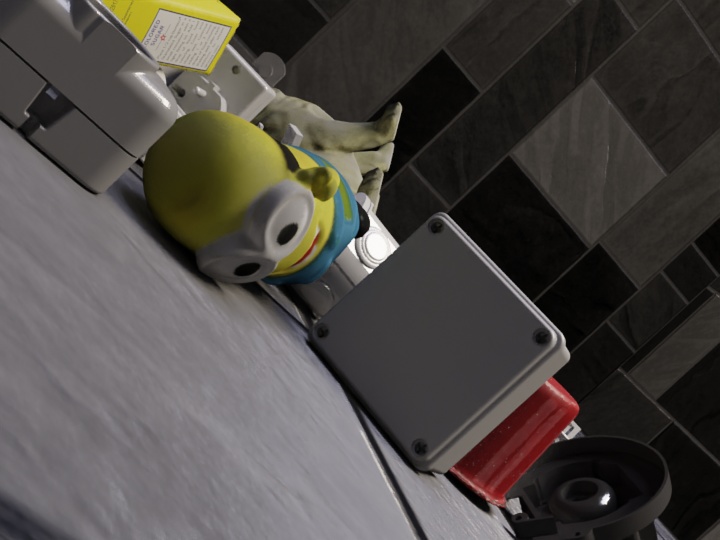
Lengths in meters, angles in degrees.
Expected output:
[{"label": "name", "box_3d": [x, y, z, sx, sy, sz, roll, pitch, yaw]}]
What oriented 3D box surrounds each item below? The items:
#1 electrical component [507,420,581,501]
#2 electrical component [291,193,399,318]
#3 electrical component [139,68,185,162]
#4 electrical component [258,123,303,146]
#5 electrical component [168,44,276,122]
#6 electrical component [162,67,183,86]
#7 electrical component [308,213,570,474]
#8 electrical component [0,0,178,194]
[{"label": "electrical component", "box_3d": [0.094, 0.104, 0.815, 0.121, 0.079, 0.063, 47, -18, 7]}, {"label": "electrical component", "box_3d": [-0.016, -0.010, 0.717, 0.051, 0.080, 0.080, 51, 3, -16]}, {"label": "electrical component", "box_3d": [-0.127, -0.093, 0.621, 0.066, 0.048, 0.055, 49, -3, 30]}, {"label": "electrical component", "box_3d": [-0.073, -0.067, 0.758, 0.064, 0.081, 0.042, 22, 12, -16]}, {"label": "electrical component", "box_3d": [-0.104, -0.104, 0.690, 0.047, 0.083, 0.076, 47, 5, 1]}, {"label": "electrical component", "box_3d": [-0.194, -0.209, 0.952, 0.113, 0.057, 0.078, 48, 4, 16]}, {"label": "electrical component", "box_3d": [0.046, 0.043, 0.622, 0.108, 0.109, 0.056, 48, 2, 23]}, {"label": "electrical component", "box_3d": [-0.128, -0.088, 0.466, 0.095, 0.059, 0.053, 44, 5, -33]}]
